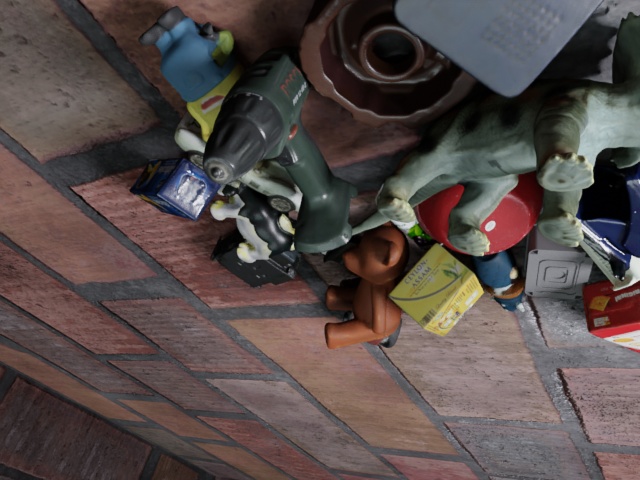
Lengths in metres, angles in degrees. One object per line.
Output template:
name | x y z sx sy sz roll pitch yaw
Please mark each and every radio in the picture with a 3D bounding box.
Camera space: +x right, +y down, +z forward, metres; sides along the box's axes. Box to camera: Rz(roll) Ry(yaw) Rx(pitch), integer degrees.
radio | 0.155 -0.227 0.367 0.131 0.073 0.229 26 128 -12

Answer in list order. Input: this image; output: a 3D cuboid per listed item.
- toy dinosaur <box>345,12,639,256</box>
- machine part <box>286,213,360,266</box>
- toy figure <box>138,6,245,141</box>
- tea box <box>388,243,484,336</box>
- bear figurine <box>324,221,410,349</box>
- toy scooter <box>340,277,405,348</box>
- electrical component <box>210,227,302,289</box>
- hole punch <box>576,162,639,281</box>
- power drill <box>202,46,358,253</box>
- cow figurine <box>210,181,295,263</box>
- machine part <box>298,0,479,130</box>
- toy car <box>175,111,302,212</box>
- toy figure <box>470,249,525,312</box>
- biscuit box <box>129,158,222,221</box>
toy dinosaur | 0.183 -0.093 0.526 0.405 0.192 0.131 -1 141 48
machine part | -0.002 -0.003 0.835 0.139 0.039 0.084 27 149 -18
toy figure | -0.113 -0.175 0.603 0.082 0.089 0.180 -3 134 48
tea box | 0.168 0.075 0.753 0.068 0.098 0.169 43 -177 25
bear figurine | 0.065 0.059 0.784 0.132 0.120 0.195 -4 132 6
toy scooter | 0.088 0.118 0.934 0.135 0.075 0.183 18 143 -2
electrical component | -0.100 0.024 0.898 0.114 0.058 0.134 35 143 -27
hole punch | 0.317 -0.046 0.557 0.115 0.142 0.092 39 138 -11
power drill | -0.035 -0.078 0.559 0.086 0.232 0.207 -14 133 26
cow figurine | -0.098 -0.049 0.755 0.098 0.068 0.167 -5 124 38
machine part | 0.071 -0.189 0.522 0.179 0.056 0.179 11 145 7
toy car | -0.088 -0.103 0.695 0.201 0.073 0.056 27 145 -14
toy figure | 0.264 0.054 0.781 0.058 0.064 0.154 -38 133 6
biscuit box | -0.202 -0.071 0.731 0.062 0.059 0.203 37 168 -27
